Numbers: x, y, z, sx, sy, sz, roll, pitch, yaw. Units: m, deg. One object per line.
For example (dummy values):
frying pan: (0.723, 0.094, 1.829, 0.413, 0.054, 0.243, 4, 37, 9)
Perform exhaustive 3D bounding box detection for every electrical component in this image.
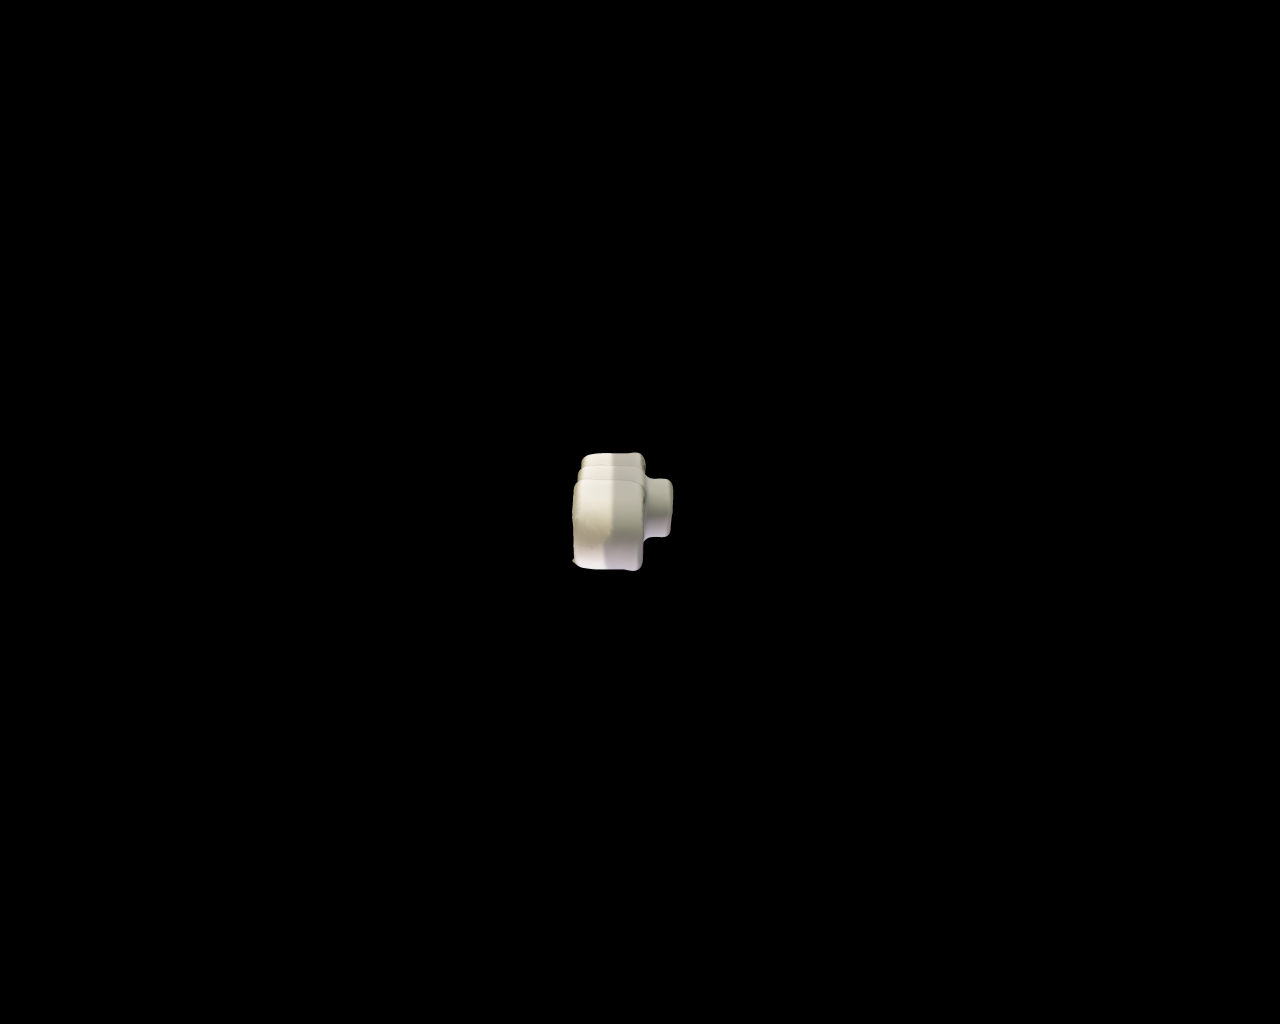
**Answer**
electrical component: (0.001, -0.003, 0.650, 0.074, 0.052, 0.138, 0, 13, 0)
